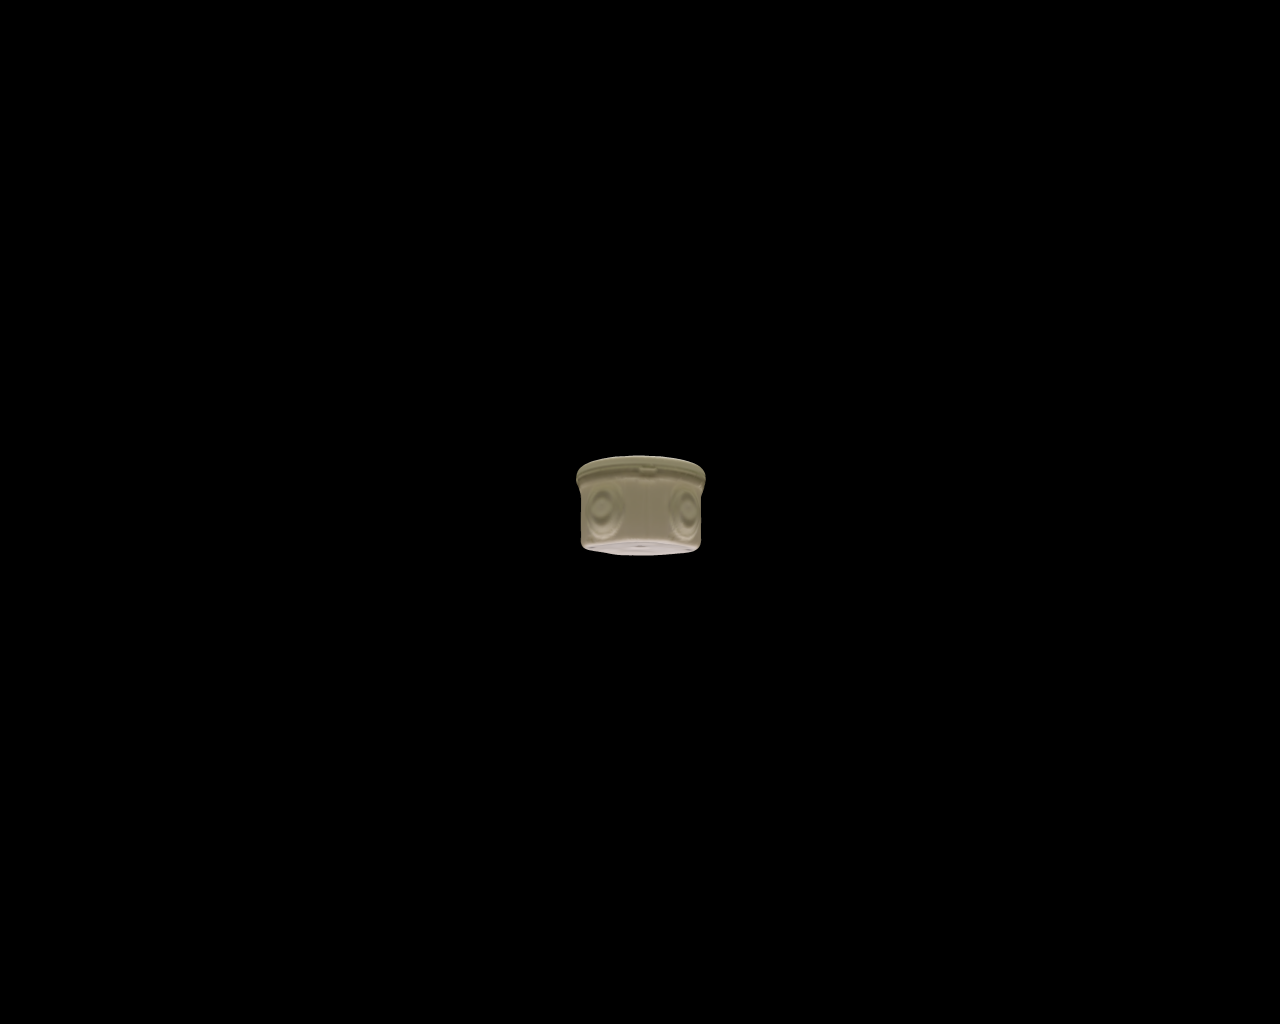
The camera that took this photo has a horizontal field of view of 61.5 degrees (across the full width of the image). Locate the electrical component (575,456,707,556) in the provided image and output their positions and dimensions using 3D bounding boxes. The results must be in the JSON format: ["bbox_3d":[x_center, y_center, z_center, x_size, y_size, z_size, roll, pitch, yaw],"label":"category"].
[{"bbox_3d":[0.001,-0.003,0.650,0.080,0.051,0.080,0,-10,0],"label":"electrical component"}]
